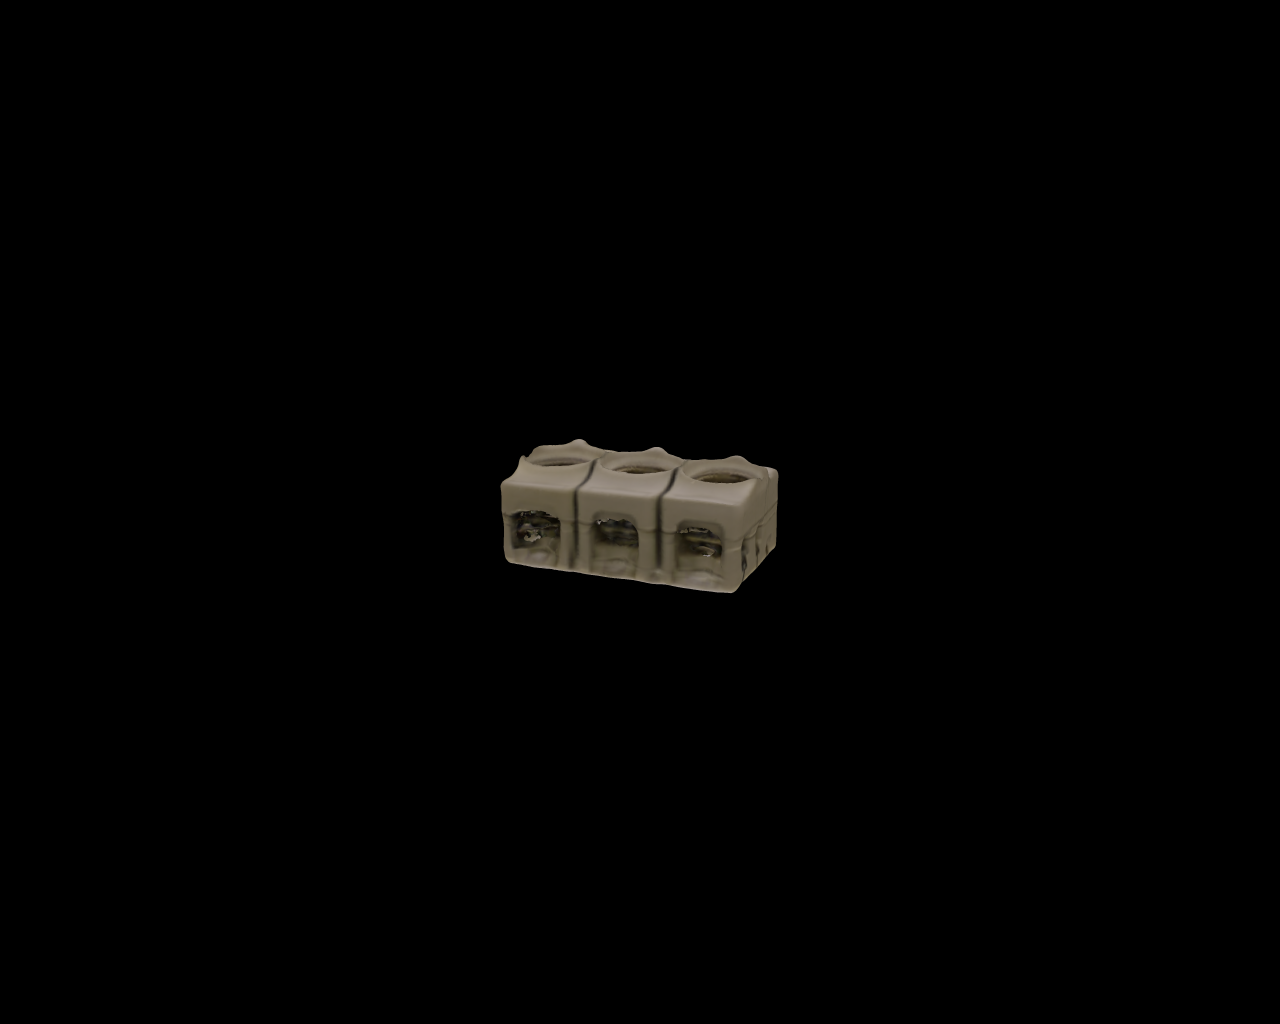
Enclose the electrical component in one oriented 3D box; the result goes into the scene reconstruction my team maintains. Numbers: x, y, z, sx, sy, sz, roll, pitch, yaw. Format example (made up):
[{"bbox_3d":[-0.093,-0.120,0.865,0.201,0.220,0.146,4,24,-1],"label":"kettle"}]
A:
[{"bbox_3d":[0.001,-0.003,0.650,0.150,0.061,0.090,7,20,20],"label":"electrical component"}]
